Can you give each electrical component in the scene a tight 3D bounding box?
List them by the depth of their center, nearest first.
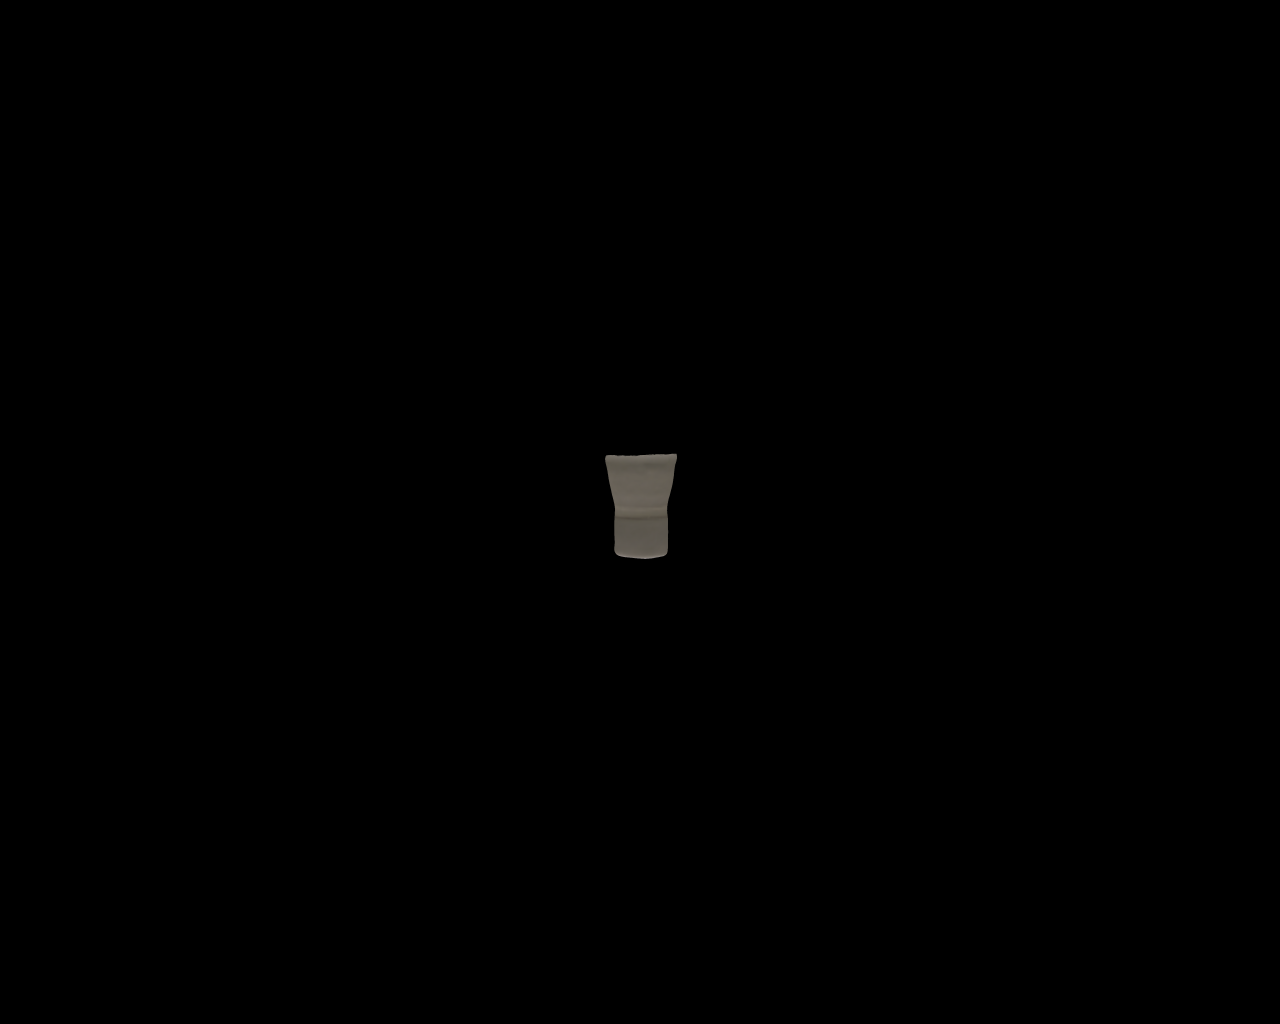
[{"bbox_3d":[0.001,-0.003,0.650,0.044,0.065,0.044,0,5,0],"label":"electrical component"}]
